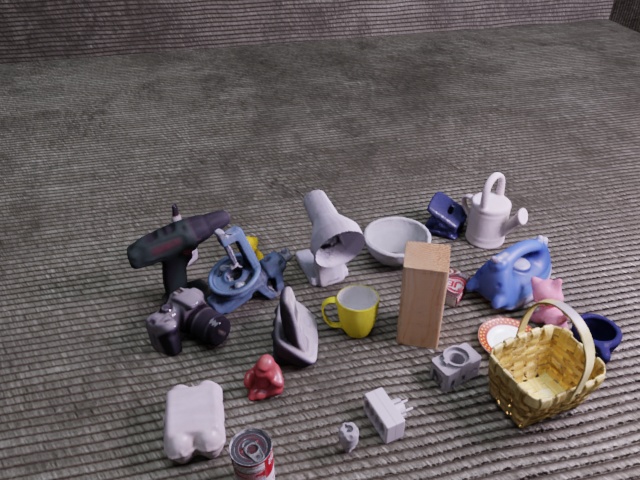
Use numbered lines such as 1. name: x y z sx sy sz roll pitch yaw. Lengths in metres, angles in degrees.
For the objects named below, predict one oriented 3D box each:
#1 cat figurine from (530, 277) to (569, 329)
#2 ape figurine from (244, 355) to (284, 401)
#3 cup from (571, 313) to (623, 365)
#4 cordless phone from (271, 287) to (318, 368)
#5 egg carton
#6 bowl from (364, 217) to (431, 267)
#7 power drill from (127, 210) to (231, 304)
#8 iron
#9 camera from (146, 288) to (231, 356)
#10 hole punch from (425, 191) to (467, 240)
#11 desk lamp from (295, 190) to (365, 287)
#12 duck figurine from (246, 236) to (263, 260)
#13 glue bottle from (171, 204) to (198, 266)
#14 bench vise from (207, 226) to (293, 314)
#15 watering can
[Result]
1. cat figurine: 0.492 0.138 1.218 0.067 0.118 0.127 -5 36 -6
2. ape figurine: -0.103 0.254 1.083 0.077 0.092 0.076 19 40 24
3. cup: 0.539 0.217 1.129 0.091 0.095 0.118 3 36 4
4. cordless phone: -0.052 0.149 1.148 0.094 0.185 0.147 -2 36 -2
5. egg carton: -0.222 0.319 1.014 0.107 0.069 0.150 -7 37 -10
6. bowl: 0.190 0.016 1.425 0.167 0.075 0.167 0 36 0
7. power drill: -0.301 0.044 1.274 0.230 0.208 0.075 -16 39 -20
8. iron: 0.460 0.054 1.314 0.259 0.141 0.118 -24 42 -29
9. camera: -0.267 0.170 1.193 0.136 0.101 0.143 22 41 27
10. hole punch: 0.338 -0.068 1.527 0.100 0.091 0.109 15 39 20
11. desk lamp: 0.012 0.005 1.323 0.118 0.214 0.202 -15 38 -18
12. duck figurine: -0.179 0.035 1.391 0.077 0.086 0.105 14 38 19
13. glue bottle: -0.340 -0.011 1.381 0.037 0.173 0.078 22 42 28
14. bench vise: -0.165 0.043 1.265 0.121 0.220 0.208 24 43 30
15. watering can: 0.440 -0.080 1.454 0.172 0.194 0.101 14 39 19
